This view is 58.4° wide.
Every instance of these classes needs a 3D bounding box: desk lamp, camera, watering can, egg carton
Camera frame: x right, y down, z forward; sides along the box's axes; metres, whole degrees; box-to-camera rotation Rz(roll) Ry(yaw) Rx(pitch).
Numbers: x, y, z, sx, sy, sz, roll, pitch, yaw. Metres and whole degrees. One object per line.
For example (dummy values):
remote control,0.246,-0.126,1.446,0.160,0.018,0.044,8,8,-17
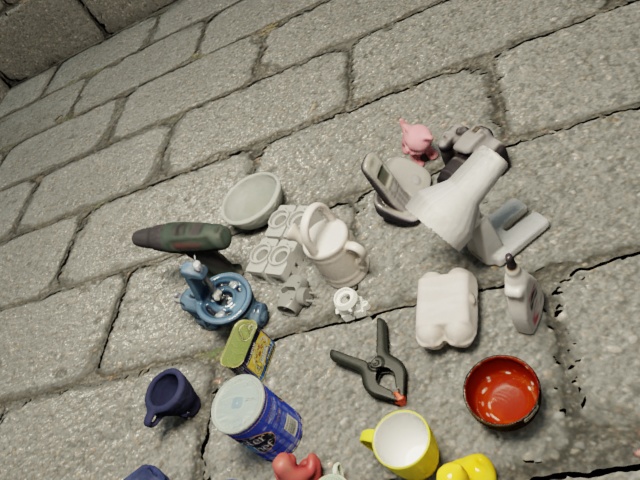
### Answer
desk lamp,0.271,-0.050,0.998,0.203,0.214,0.117,-39,43,-2
camera,0.289,-0.164,1.169,0.137,0.101,0.142,-46,43,-9
watering can,0.009,0.006,1.135,0.172,0.195,0.101,-11,49,26
egg carton,0.220,0.119,0.992,0.107,0.070,0.150,-11,48,25

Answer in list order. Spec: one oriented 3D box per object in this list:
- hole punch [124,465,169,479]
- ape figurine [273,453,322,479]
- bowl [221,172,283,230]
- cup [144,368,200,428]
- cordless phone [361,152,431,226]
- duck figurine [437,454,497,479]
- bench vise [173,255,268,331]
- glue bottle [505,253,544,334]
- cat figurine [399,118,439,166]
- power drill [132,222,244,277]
hole punch,-0.319,0.462,1.030,0.108,0.091,0.101,19,65,42
ape figurine,-0.043,0.373,0.926,0.077,0.092,0.076,-12,48,25
bowl,-0.155,-0.084,1.409,0.167,0.075,0.167,-18,46,20
cup,-0.287,0.325,1.126,0.091,0.095,0.118,7,58,37
cordless phone,0.150,-0.131,1.169,0.093,0.186,0.148,-2,53,32
duck figurine,0.196,0.339,0.804,0.104,0.086,0.077,-43,43,-6
bench vise,-0.239,0.119,1.180,0.207,0.220,0.121,-17,46,21
glue bottle,0.312,0.075,0.893,0.037,0.174,0.078,3,56,35
cat figurine,0.209,-0.225,1.261,0.067,0.118,0.127,-32,43,6
power drill,-0.279,0.034,1.289,0.229,0.209,0.075,-11,49,26
